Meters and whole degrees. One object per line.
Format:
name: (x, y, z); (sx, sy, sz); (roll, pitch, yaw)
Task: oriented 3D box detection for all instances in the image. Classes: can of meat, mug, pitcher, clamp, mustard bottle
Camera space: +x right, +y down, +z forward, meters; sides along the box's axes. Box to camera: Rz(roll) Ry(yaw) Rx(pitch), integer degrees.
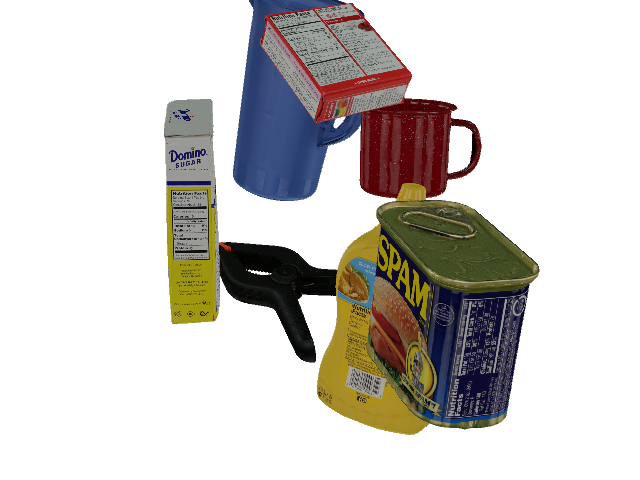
can of meat: (0.063, 0.036, 0.549); (0.057, 0.084, 0.102); (-3, 24, -18)
mug: (0.090, -0.085, 0.988); (0.117, 0.081, 0.093); (2, 15, 2)
pitcher: (-0.026, -0.172, 1.292); (0.144, 0.243, 0.149); (6, 23, -15)
clamp: (-0.037, 0.052, 1.113); (0.210, 0.036, 0.164); (19, 35, 27)
mustard bottle: (0.056, 0.049, 0.836); (0.096, 0.192, 0.058); (18, 18, 28)

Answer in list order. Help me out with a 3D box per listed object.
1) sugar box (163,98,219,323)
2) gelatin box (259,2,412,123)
sugar box: (-0.112, -0.026, 0.927); (0.048, 0.176, 0.093); (-3, 26, -4)
gelatin box: (0.009, -0.126, 0.748); (0.073, 0.089, 0.030); (-16, -36, -27)
